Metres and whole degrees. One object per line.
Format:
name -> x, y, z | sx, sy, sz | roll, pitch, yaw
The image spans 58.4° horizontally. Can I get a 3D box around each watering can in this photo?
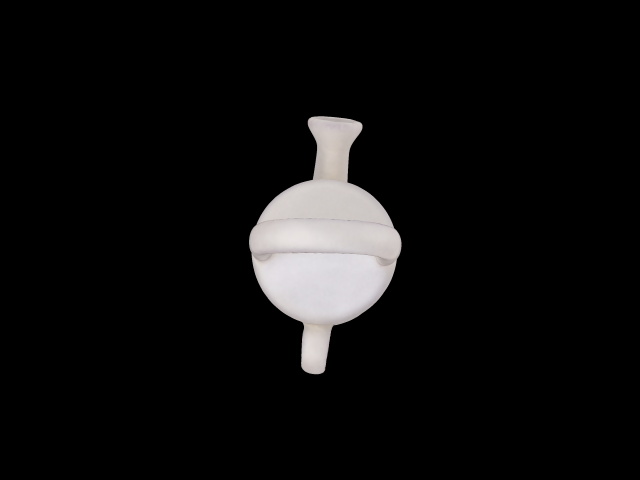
watering can -> 0.001, 0.001, 0.400 | 0.101, 0.194, 0.173 | -17, 81, -2
